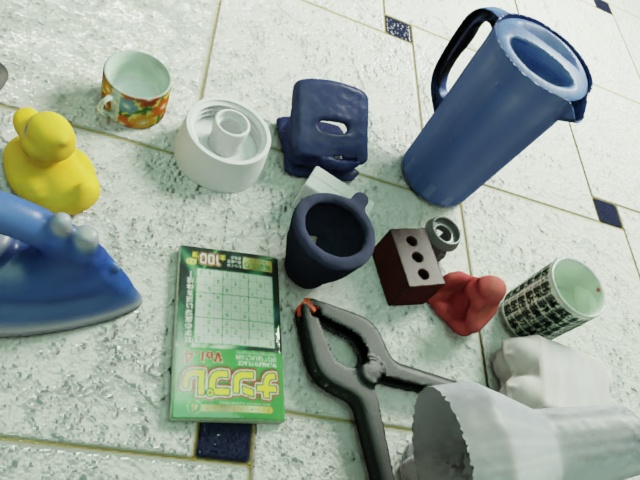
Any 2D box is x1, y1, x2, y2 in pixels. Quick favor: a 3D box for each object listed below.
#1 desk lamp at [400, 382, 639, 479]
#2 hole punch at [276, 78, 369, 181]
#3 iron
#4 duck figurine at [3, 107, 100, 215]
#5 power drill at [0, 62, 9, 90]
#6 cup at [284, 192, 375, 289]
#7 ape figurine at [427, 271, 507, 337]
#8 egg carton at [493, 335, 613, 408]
[{"bbox_3d":[0.152,0.194,0.492,0.204,0.213,0.118,4,58,-25],"label":"desk lamp"},{"bbox_3d":[0.010,-0.135,0.713,0.109,0.091,0.101,3,59,-26],"label":"hole punch"},{"bbox_3d":[-0.263,-0.001,0.452,0.259,0.141,0.118,12,55,-20],"label":"iron"},{"bbox_3d":[-0.253,-0.080,0.545,0.104,0.086,0.078,44,50,5],"label":"duck figurine"},{"bbox_3d":[-0.340,-0.226,0.516,0.230,0.208,0.075,27,51,-9],"label":"power drill"},{"bbox_3d":[0.006,0.002,0.619,0.091,0.094,0.118,38,50,0],"label":"cup"},{"bbox_3d":[0.179,0.068,0.667,0.076,0.092,0.078,14,54,-18],"label":"ape figurine"},{"bbox_3d":[0.271,0.174,0.660,0.150,0.069,0.107,21,52,-14],"label":"egg carton"}]
